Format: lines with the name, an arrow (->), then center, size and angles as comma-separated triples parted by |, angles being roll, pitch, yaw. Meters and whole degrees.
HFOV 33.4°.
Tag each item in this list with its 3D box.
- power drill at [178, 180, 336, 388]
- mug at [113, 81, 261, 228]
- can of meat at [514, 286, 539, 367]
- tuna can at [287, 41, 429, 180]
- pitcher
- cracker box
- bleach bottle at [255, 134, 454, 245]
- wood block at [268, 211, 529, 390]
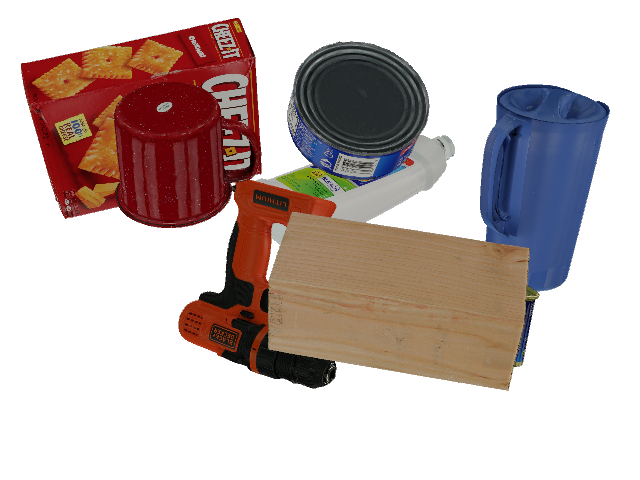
power drill -> -0.046, 0.041, 1.075 | 0.185, 0.187, 0.057 | 17, 1, 27
mug -> -0.104, -0.069, 0.829 | 0.117, 0.081, 0.093 | 1, 39, 0
can of meat -> 0.195, 0.085, 1.194 | 0.057, 0.084, 0.102 | 4, 14, -18
tuna can -> 0.023, -0.081, 0.669 | 0.086, 0.086, 0.034 | 0, -29, -12
pitcher -> 0.263, -0.060, 1.319 | 0.149, 0.243, 0.145 | 4, 27, 1
cracker box -> -0.169, -0.116, 1.052 | 0.213, 0.072, 0.164 | -13, -38, -11
bleach bottle -> 0.049, -0.070, 1.245 | 0.250, 0.068, 0.103 | -26, 44, -27
wood block -> 0.065, 0.051, 0.907 | 0.206, 0.090, 0.090 | 9, 43, 7
